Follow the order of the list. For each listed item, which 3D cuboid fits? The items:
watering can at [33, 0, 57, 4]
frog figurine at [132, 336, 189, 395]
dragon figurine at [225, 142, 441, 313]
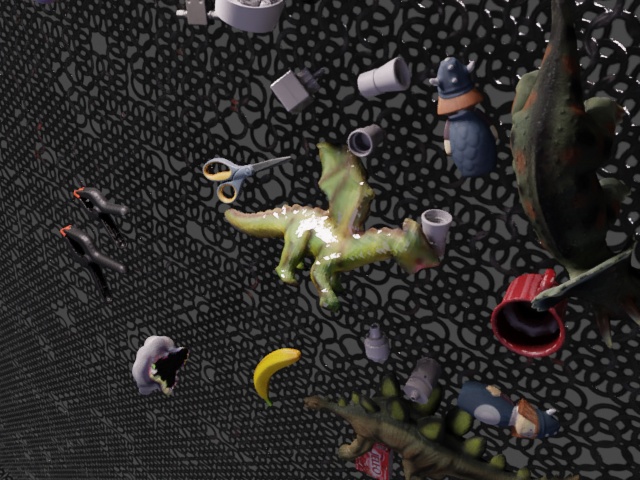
[{"bbox_3d":[-0.442,-0.550,0.833,0.225,0.106,0.340,30,126,15],"label":"watering can"},{"bbox_3d":[-0.411,0.302,1.256,0.159,0.122,0.138,-4,80,43],"label":"frog figurine"},{"bbox_3d":[0.003,-0.042,0.834,0.414,0.122,0.239,33,110,28],"label":"dragon figurine"}]
